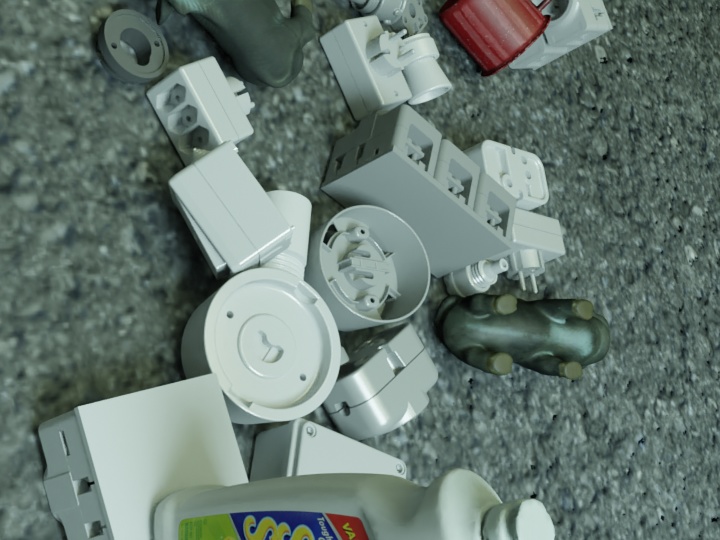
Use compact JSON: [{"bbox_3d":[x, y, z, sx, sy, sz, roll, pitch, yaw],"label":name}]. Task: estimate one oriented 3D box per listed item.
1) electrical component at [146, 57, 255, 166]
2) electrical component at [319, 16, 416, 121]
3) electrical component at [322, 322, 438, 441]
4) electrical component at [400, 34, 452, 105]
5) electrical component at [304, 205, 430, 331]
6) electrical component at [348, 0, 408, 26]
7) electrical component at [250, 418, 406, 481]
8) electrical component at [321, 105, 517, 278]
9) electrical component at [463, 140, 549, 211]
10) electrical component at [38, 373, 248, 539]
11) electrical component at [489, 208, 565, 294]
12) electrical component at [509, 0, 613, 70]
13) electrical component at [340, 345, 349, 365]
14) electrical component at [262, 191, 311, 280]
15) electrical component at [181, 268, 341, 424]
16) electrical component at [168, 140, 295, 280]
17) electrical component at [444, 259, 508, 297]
[{"bbox_3d":[-0.110,-0.126,0.825,0.077,0.047,0.065,-34,97,-48],"label":"electrical component"},{"bbox_3d":[0.018,-0.189,0.964,0.047,0.076,0.083,-25,91,-48],"label":"electrical component"},{"bbox_3d":[0.016,0.092,0.853,0.095,0.054,0.059,-38,101,-47],"label":"electrical component"},{"bbox_3d":[0.057,-0.192,1.028,0.045,0.045,0.055,-17,84,-48],"label":"electrical component"},{"bbox_3d":[0.000,0.000,0.869,0.099,0.064,0.099,21,59,-39],"label":"electrical component"},{"bbox_3d":[0.011,-0.258,1.012,0.062,0.048,0.048,1,72,-38],"label":"electrical component"},{"bbox_3d":[-0.025,0.176,0.771,0.109,0.056,0.108,29,54,-34],"label":"electrical component"},{"bbox_3d":[0.055,-0.068,0.937,0.150,0.089,0.061,36,50,-29],"label":"electrical component"},{"bbox_3d":[0.129,-0.085,1.043,0.095,0.059,0.053,9,66,-43],"label":"electrical component"},{"bbox_3d":[-0.122,0.170,0.672,0.105,0.060,0.186,-10,80,-47],"label":"electrical component"},{"bbox_3d":[0.159,-0.014,1.051,0.083,0.047,0.075,11,64,-43],"label":"electrical component"},{"bbox_3d":[0.186,-0.326,1.174,0.060,0.105,0.186,-13,82,-48],"label":"electrical component"},{"bbox_3d":[-0.036,0.058,0.826,0.040,0.040,0.046,-22,83,-48],"label":"electrical component"},{"bbox_3d":[-0.062,-0.016,0.829,0.043,0.043,0.081,25,56,-36],"label":"electrical component"},{"bbox_3d":[-0.075,0.058,0.765,0.108,0.060,0.108,12,68,-32],"label":"electrical component"},{"bbox_3d":[-0.099,-0.043,0.772,0.061,0.061,0.096,-36,86,-11],"label":"electrical component"},{"bbox_3d":[0.108,0.004,0.980,0.035,0.061,0.035,21,58,-39],"label":"electrical component"}]
